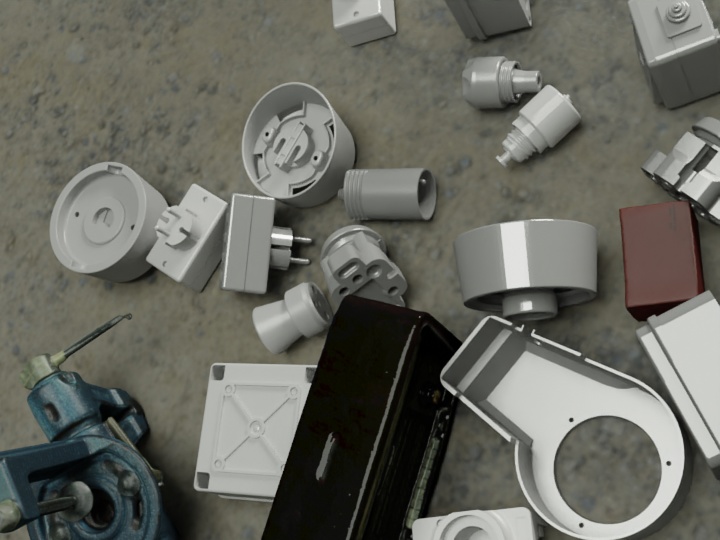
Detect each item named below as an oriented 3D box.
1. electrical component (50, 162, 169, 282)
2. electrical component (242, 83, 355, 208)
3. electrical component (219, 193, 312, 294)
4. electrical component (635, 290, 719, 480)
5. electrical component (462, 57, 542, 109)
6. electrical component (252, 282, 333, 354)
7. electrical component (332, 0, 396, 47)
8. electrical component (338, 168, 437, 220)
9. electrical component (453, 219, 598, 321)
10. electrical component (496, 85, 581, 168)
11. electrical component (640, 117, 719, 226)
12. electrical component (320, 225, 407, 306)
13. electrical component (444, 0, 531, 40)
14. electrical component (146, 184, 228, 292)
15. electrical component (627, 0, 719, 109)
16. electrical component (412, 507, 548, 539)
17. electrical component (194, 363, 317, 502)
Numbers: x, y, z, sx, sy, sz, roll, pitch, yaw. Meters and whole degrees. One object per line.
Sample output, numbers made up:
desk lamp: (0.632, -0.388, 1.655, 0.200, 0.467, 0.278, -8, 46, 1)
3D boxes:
electrical component: (-0.229, -0.040, 1.010, 0.108, 0.060, 0.108, -8, 70, 23)
electrical component: (-0.055, -0.107, 0.948, 0.099, 0.064, 0.099, -8, 70, 23)
electrical component: (-0.080, -0.020, 0.938, 0.076, 0.047, 0.083, 6, 88, -10)
electrical component: (0.243, 0.081, 0.738, 0.057, 0.078, 0.113, -29, 63, 11)
electrical component: (0.119, -0.156, 0.894, 0.062, 0.043, 0.043, 3, 75, 25)
electrical component: (-0.057, 0.040, 0.912, 0.055, 0.045, 0.045, -28, 64, 14)
electrical component: (-0.005, -0.259, 0.968, 0.047, 0.076, 0.083, -12, 69, 22)
electrical component: (0.019, -0.064, 0.911, 0.081, 0.043, 0.043, 1, 74, 26)
electrical component: (0.125, 0.005, 0.804, 0.108, 0.108, 0.060, -8, 76, 23)
electrical component: (0.143, -0.114, 0.870, 0.078, 0.040, 0.040, -43, 61, 7)
electrical component: (0.258, -0.075, 0.794, 0.078, 0.058, 0.057, 41, 96, 30)
electrical component: (0.000, 0.000, 0.885, 0.058, 0.078, 0.057, -37, 41, 10)
electrical component: (0.100, -0.251, 0.894, 0.057, 0.113, 0.078, -10, 70, 19)
electrical component: (-0.157, -0.034, 0.966, 0.047, 0.076, 0.083, 31, 88, 30)
electrical component: (0.238, -0.172, 0.812, 0.061, 0.096, 0.061, -19, 66, 20)
electrical component: (0.088, 0.203, 0.783, 0.089, 0.056, 0.050, -12, 69, 22)
electrical component: (-0.072, 0.134, 0.881, 0.109, 0.056, 0.108, -1, 73, 25)
